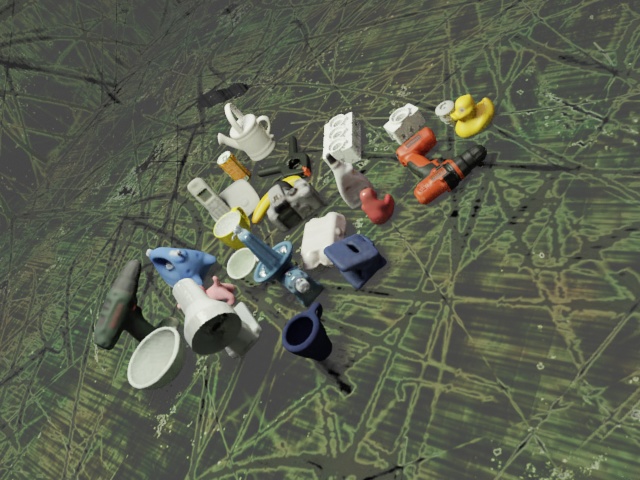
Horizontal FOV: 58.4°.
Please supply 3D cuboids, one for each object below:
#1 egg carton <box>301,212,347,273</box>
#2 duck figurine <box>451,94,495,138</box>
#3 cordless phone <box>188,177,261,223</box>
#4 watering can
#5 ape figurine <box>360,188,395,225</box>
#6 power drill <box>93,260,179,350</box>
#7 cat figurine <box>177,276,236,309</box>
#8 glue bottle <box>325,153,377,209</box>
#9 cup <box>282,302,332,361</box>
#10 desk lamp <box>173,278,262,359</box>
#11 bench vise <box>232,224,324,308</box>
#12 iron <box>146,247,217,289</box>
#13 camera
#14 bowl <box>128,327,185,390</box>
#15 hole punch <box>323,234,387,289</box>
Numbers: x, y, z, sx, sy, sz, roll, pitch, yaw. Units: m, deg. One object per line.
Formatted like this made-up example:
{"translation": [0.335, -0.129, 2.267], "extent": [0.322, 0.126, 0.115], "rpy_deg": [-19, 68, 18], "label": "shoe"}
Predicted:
{"translation": [0.012, 0.005, 1.357], "extent": [0.107, 0.070, 0.150], "rpy_deg": [-18, 45, 28], "label": "egg carton"}
{"translation": [0.350, -0.302, 1.333], "extent": [0.104, 0.086, 0.077], "rpy_deg": [-39, 39, 5], "label": "duck figurine"}
{"translation": [-0.272, -0.129, 1.630], "extent": [0.147, 0.186, 0.094], "rpy_deg": [-42, 39, 2], "label": "cordless phone"}
{"translation": [-0.238, -0.341, 1.787], "extent": [0.173, 0.195, 0.100], "rpy_deg": [-40, 39, 4], "label": "watering can"}
{"translation": [0.125, -0.085, 1.324], "extent": [0.077, 0.092, 0.076], "rpy_deg": [-4, 53, 39], "label": "ape figurine"}
{"translation": [-0.472, 0.195, 1.488], "extent": [0.075, 0.209, 0.230], "rpy_deg": [3, 58, 42], "label": "power drill"}
{"translation": [-0.297, 0.138, 1.462], "extent": [0.127, 0.118, 0.067], "rpy_deg": [-34, 40, 12], "label": "cat figurine"}
{"translation": [0.064, -0.149, 1.369], "extent": [0.078, 0.174, 0.037], "rpy_deg": [-32, 40, 14], "label": "glue bottle"}
{"translation": [-0.012, 0.197, 1.183], "extent": [0.091, 0.095, 0.118], "rpy_deg": [6, 60, 44], "label": "cup"}
{"translation": [-0.235, 0.183, 1.291], "extent": [0.118, 0.214, 0.202], "rpy_deg": [-45, 39, -2], "label": "desk lamp"}
{"translation": [-0.092, 0.044, 1.290], "extent": [0.206, 0.220, 0.121], "rpy_deg": [8, 61, 44], "label": "bench vise"}
{"translation": [-0.416, 0.064, 1.613], "extent": [0.257, 0.142, 0.119], "rpy_deg": [2, 57, 42], "label": "iron"}
{"translation": [-0.084, -0.117, 1.526], "extent": [0.143, 0.101, 0.136], "rpy_deg": [-36, 39, 10], "label": "camera"}
{"translation": [-0.392, 0.306, 1.426], "extent": [0.167, 0.075, 0.167], "rpy_deg": [-23, 43, 24], "label": "bowl"}
{"translation": [0.075, 0.033, 1.260], "extent": [0.101, 0.091, 0.108], "rpy_deg": [-44, 39, -1], "label": "hole punch"}
